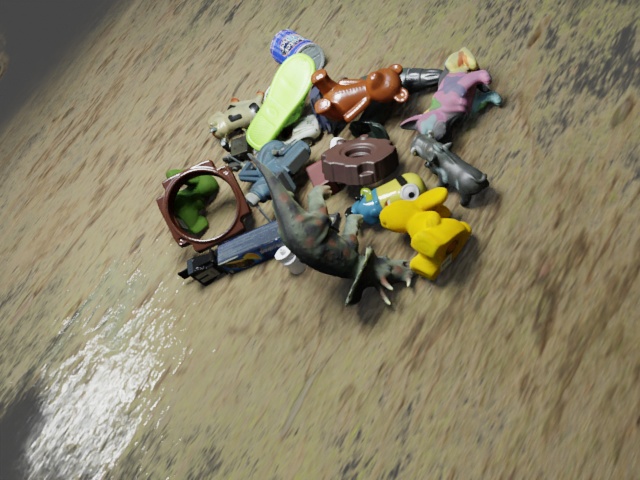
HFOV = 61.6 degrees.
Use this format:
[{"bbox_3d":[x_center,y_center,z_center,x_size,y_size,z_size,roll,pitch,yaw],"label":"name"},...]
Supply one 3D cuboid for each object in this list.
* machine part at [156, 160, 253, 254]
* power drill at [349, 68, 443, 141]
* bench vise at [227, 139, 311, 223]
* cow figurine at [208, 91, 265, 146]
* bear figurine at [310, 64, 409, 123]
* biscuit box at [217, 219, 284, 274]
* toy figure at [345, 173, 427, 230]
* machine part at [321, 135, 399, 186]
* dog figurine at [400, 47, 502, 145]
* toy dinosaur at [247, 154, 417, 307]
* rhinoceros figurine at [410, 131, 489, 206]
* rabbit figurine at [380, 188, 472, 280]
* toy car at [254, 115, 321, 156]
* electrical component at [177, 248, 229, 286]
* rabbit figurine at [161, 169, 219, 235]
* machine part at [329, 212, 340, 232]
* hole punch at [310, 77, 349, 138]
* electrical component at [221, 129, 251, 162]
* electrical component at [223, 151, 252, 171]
[{"bbox_3d":[-0.287,-0.083,1.339,0.201,0.087,0.201,-26,92,-3],"label":"machine part"},{"bbox_3d":[0.172,-0.335,1.311,0.232,0.086,0.207,13,73,37],"label":"power drill"},{"bbox_3d":[-0.136,-0.163,1.351,0.241,0.128,0.223,10,64,47],"label":"bench vise"},{"bbox_3d":[-0.241,-0.348,1.559,0.195,0.085,0.127,-5,53,26],"label":"cow figurine"},{"bbox_3d":[0.095,-0.347,1.240,0.196,0.132,0.120,-15,70,28],"label":"bear figurine"},{"bbox_3d":[-0.148,0.014,1.295,0.203,0.059,0.063,-22,52,18],"label":"biscuit box"},{"bbox_3d":[0.144,-0.087,1.174,0.180,0.082,0.089,-22,55,20],"label":"toy figure"},{"bbox_3d":[0.090,-0.184,1.232,0.179,0.055,0.179,-7,31,4],"label":"machine part"},{"bbox_3d":[0.281,-0.310,1.217,0.219,0.108,0.192,-32,52,13],"label":"dog figurine"},{"bbox_3d":[0.000,0.000,1.069,0.131,0.404,0.192,-47,23,32],"label":"toy dinosaur"},{"bbox_3d":[0.265,-0.153,1.125,0.073,0.112,0.190,-44,58,2],"label":"rhinoceros figurine"},{"bbox_3d":[0.204,-0.033,1.074,0.173,0.121,0.162,32,71,33],"label":"rabbit figurine"},{"bbox_3d":[-0.091,-0.271,1.438,0.202,0.056,0.073,-17,55,20],"label":"toy car"},{"bbox_3d":[-0.297,0.076,1.333,0.119,0.074,0.048,-26,52,9],"label":"electrical component"},{"bbox_3d":[-0.355,-0.124,1.458,0.121,0.158,0.170,4,49,43],"label":"rabbit figurine"},{"bbox_3d":[-0.003,-0.004,1.237,0.084,0.039,0.139,4,62,22],"label":"machine part"},{"bbox_3d":[0.021,-0.350,1.379,0.092,0.142,0.116,25,62,36],"label":"hole punch"},{"bbox_3d":[-0.227,-0.264,1.490,0.102,0.045,0.078,-11,57,18],"label":"electrical component"},{"bbox_3d":[-0.236,-0.223,1.514,0.094,0.021,0.063,-8,59,24],"label":"electrical component"}]
